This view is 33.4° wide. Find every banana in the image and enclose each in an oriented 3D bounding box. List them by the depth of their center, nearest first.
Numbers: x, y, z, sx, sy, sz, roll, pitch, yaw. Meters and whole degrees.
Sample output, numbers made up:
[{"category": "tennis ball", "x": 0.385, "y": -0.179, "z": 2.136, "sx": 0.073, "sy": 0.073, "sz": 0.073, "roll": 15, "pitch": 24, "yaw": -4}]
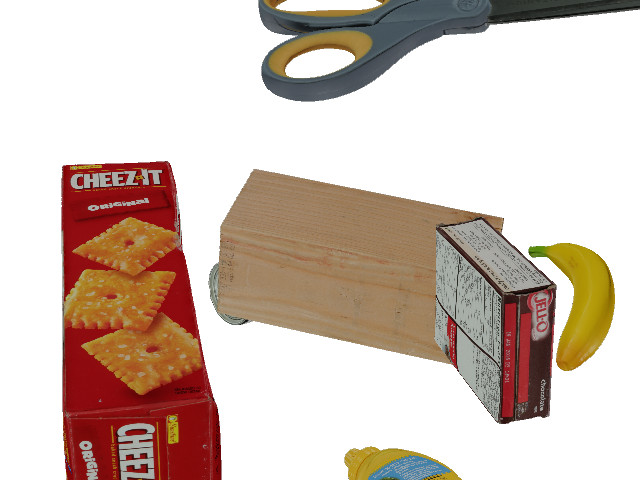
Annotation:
[{"category": "banana", "x": 0.245, "y": 0.053, "z": 1.008, "sx": 0.070, "sy": 0.037, "sz": 0.197, "roll": -28, "pitch": 24, "yaw": 18}]

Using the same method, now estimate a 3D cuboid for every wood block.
[{"category": "wood block", "x": 0.031, "y": 0.021, "z": 0.842, "sx": 0.206, "sy": 0.090, "sz": 0.090, "roll": 12, "pitch": 35, "yaw": 9}]

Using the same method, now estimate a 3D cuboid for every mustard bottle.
[{"category": "mustard bottle", "x": 0.085, "y": 0.230, "z": 0.932, "sx": 0.096, "sy": 0.058, "sz": 0.192, "roll": -19, "pitch": 27, "yaw": -32}]

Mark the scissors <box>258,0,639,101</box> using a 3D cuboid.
[{"category": "scissors", "x": 0.058, "y": -0.095, "z": 0.503, "sx": 0.202, "sy": 0.096, "sz": 0.016, "roll": 9, "pitch": -38, "yaw": 20}]

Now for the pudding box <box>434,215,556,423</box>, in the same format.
[{"category": "pudding box", "x": 0.107, "y": 0.047, "z": 0.668, "sx": 0.039, "sy": 0.090, "sz": 0.113, "roll": -8, "pitch": 25, "yaw": -15}]

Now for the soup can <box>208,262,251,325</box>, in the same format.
[{"category": "soup can", "x": -0.055, "y": 0.042, "z": 1.082, "sx": 0.102, "sy": 0.068, "sz": 0.069, "roll": -16, "pitch": 11, "yaw": -42}]

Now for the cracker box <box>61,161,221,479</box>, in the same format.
[{"category": "cracker box", "x": -0.099, "y": 0.078, "z": 0.575, "sx": 0.072, "sy": 0.164, "sz": 0.214, "roll": -4, "pitch": 34, "yaw": -10}]
